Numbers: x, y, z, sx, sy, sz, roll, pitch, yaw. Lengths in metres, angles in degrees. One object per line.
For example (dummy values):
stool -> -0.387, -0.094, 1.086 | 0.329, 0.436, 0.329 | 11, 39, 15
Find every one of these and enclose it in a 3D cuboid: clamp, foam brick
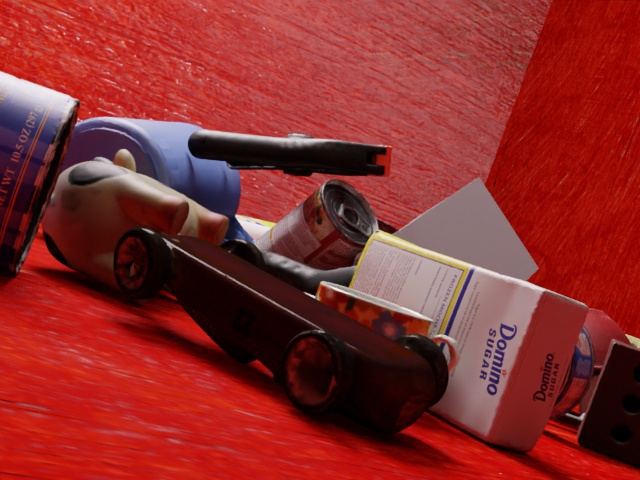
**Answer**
clamp -> -0.027, -0.074, 0.923 | 0.172, 0.039, 0.120 | 2, 4, 21
foam brick -> 0.221, 0.116, 0.760 | 0.053, 0.078, 0.051 | 20, 0, 14
clamp -> 0.001, 0.043, 0.867 | 0.210, 0.036, 0.164 | 18, -19, 33

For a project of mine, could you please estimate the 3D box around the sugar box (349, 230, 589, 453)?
sugar box -> 0.079, 0.058, 0.666 | 0.048, 0.093, 0.176 | 20, 1, -35

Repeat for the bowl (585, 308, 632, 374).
bowl -> 0.200, 0.090, 0.927 | 0.162, 0.055, 0.162 | 1, -9, 0

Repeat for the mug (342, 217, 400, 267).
mug -> 0.039, 0.027, 1.024 | 0.093, 0.081, 0.117 | 24, -22, 15

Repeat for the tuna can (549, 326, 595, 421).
tuna can -> 0.149, 0.085, 0.762 | 0.086, 0.086, 0.033 | 21, 3, 41

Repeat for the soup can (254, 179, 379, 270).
soup can -> -0.006, 0.001, 0.955 | 0.068, 0.102, 0.068 | 31, 38, -29

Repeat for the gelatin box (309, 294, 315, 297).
gelatin box -> -0.031, 0.050, 0.778 | 0.089, 0.030, 0.073 | 21, 2, 13

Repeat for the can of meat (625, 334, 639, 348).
can of meat -> 0.313, 0.141, 1.056 | 0.057, 0.084, 0.102 | 19, 1, -14

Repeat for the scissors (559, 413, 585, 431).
scissors -> 0.223, 0.148, 0.805 | 0.201, 0.016, 0.096 | 19, 1, -25

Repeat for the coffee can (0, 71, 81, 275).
coffee can -> -0.212, -0.052, 0.571 | 0.140, 0.103, 0.103 | 20, 1, -11

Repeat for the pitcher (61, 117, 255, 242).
pitcher -> -0.147, -0.041, 0.947 | 0.149, 0.145, 0.242 | -6, 2, 7

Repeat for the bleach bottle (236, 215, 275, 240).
bleach bottle -> -0.129, -0.009, 1.234 | 0.250, 0.068, 0.103 | 17, 3, -34
